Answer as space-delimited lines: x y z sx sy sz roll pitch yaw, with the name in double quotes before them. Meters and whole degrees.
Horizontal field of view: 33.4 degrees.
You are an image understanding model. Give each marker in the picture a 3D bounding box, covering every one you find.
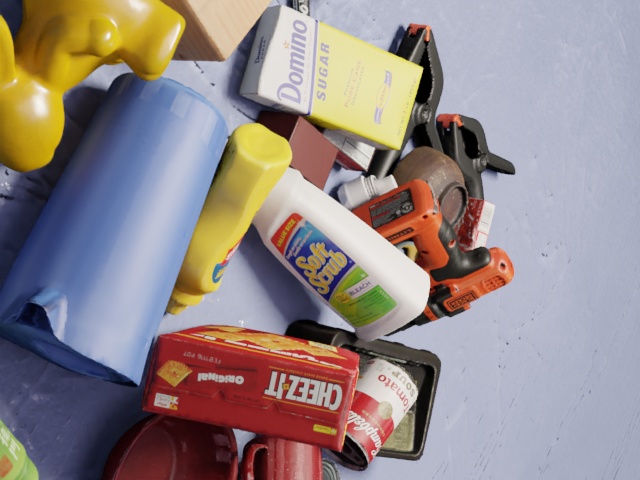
"marker" -0.019 -0.221 1.080 0.020 0.020 0.121 -20 113 -46

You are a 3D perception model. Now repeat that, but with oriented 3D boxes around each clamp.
"clamp" 0.101 -0.140 1.229 0.164 0.036 0.210 -24 120 -46
"clamp" 0.199 -0.103 1.356 0.120 0.039 0.171 -57 135 -37

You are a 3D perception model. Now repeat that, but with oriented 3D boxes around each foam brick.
"foam brick" -0.028 -0.088 1.074 0.078 0.053 0.051 36 71 -48

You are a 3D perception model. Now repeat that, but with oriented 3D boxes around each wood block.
"wood block" -0.135 -0.253 0.877 0.090 0.090 0.206 -57 136 -25

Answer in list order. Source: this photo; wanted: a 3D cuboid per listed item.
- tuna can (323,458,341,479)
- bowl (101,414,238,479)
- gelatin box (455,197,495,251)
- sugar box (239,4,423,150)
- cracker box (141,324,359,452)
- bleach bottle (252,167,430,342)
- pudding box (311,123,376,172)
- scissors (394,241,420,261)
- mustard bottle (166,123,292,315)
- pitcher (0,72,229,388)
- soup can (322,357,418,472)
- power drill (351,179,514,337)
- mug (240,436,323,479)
"tuna can" -0.016 0.282 1.193 0.085 0.034 0.086 -16 111 -48
"bowl" -0.151 0.224 1.000 0.161 0.055 0.162 -15 110 -48
"gelatin box" 0.163 -0.007 1.280 0.030 0.073 0.089 20 82 -50
"sugar box" 0.013 -0.160 1.069 0.176 0.048 0.093 17 86 -32
"cracker box" -0.051 0.122 0.941 0.213 0.164 0.072 42 59 -86
"bleach bottle" -0.007 0.001 1.073 0.250 0.103 0.068 38 42 -24
"pudding box" 0.033 -0.142 1.147 0.090 0.039 0.113 34 75 -47
"scissors" 0.137 0.007 1.325 0.201 0.016 0.096 18 87 -51
"mustard bottle" -0.095 -0.010 0.971 0.192 0.058 0.096 -58 -175 22
"pitcher" -0.165 -0.007 0.884 0.144 0.149 0.242 32 70 -30
"soup can" 0.049 0.180 1.108 0.102 0.069 0.068 -48 132 -33
"power drill" 0.102 0.026 1.187 0.187 0.185 0.057 46 23 -43
"mug" -0.044 0.240 1.063 0.117 0.093 0.081 39 41 -47
